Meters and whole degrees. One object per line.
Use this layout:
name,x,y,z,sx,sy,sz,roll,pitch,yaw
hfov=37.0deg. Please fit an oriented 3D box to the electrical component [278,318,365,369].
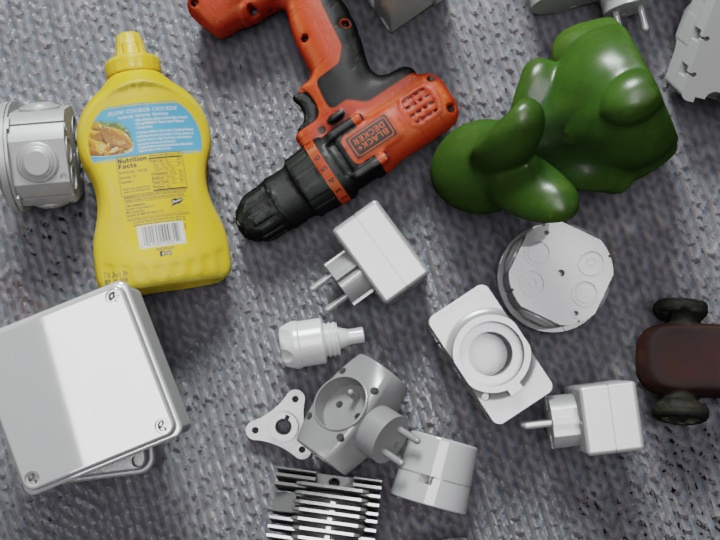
electrical component,-0.027,0.052,0.784,0.061,0.035,0.035,-9,85,-2

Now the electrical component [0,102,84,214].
electrical component,-0.232,-0.083,0.778,0.051,0.080,0.080,-5,85,-5

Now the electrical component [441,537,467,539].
electrical component,0.065,0.224,0.762,0.043,0.043,0.062,-13,86,0

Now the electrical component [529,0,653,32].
electrical component,0.194,-0.210,0.796,0.138,0.052,0.073,-12,85,0

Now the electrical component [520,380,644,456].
electrical component,0.153,0.106,0.760,0.077,0.065,0.047,-7,85,0

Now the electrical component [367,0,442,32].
electrical component,0.013,-0.241,0.774,0.056,0.108,0.108,-35,85,0

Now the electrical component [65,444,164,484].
electrical component,-0.188,0.092,0.771,0.078,0.057,0.113,-7,85,0

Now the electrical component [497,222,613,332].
electrical component,0.141,0.004,0.777,0.080,0.051,0.080,0,85,1

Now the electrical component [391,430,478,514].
electrical component,0.054,0.143,0.765,0.055,0.055,0.047,15,82,2

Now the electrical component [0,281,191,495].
electrical component,-0.183,0.077,0.714,0.109,0.056,0.108,-22,85,-1

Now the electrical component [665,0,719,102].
electrical component,0.262,-0.168,0.777,0.050,0.055,0.089,12,113,-5

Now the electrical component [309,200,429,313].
electrical component,0.000,0.000,0.782,0.077,0.047,0.065,-36,84,-2

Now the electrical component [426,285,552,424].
electrical component,0.092,0.060,0.771,0.050,0.055,0.089,-33,85,-2

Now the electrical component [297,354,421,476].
electrical component,0.007,0.110,0.759,0.079,0.044,0.077,29,76,36
